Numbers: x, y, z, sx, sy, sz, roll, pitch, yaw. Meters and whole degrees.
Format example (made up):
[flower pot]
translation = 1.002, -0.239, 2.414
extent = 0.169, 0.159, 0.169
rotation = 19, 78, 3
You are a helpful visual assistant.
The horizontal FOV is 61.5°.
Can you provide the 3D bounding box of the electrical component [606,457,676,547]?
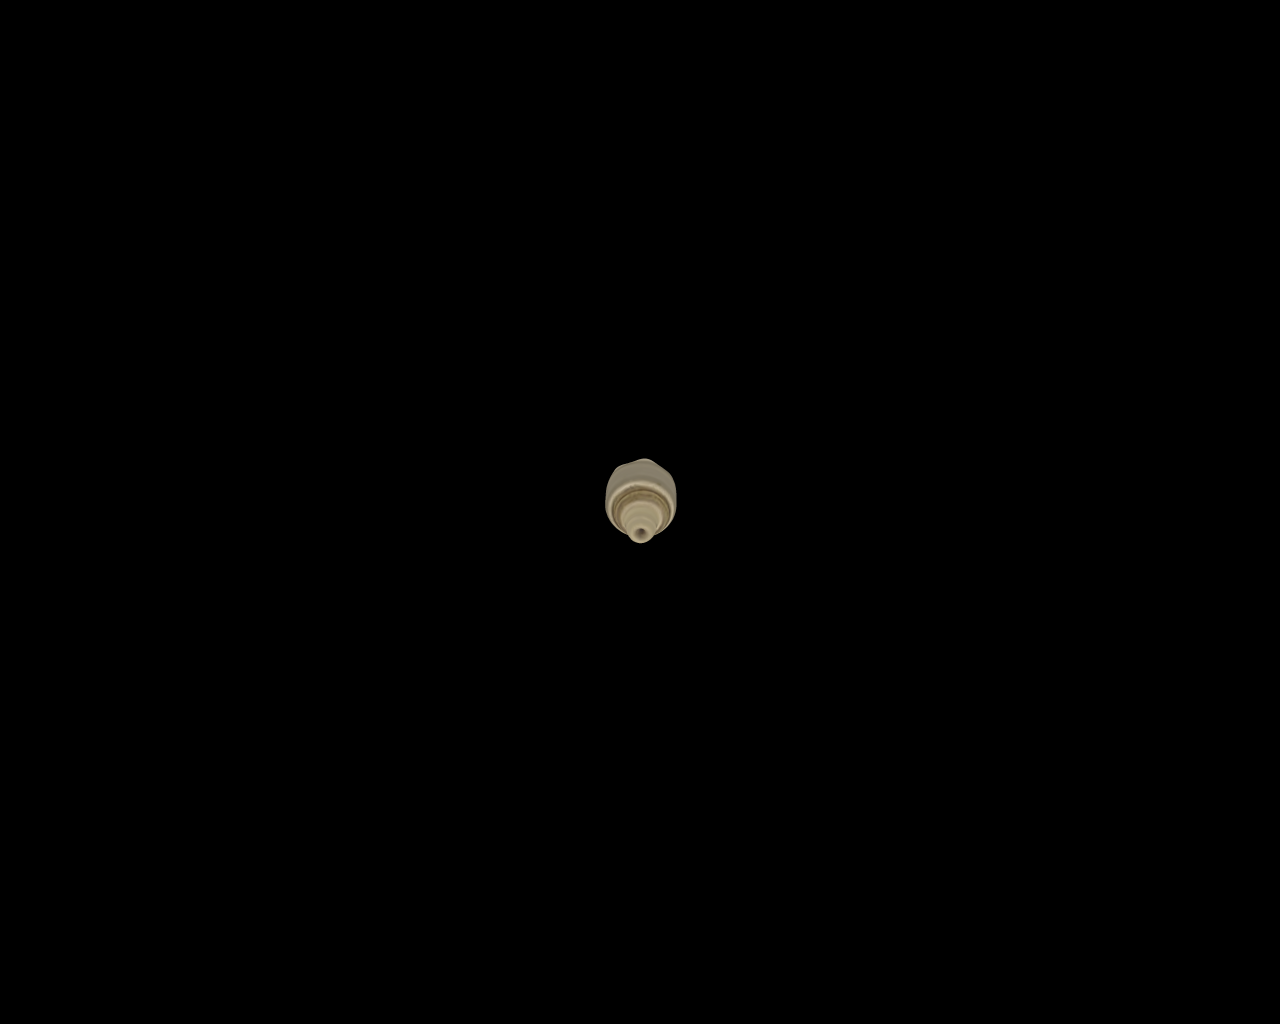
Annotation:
[electrical component]
translation = 0.001, -0.003, 0.650
extent = 0.043, 0.043, 0.062
rotation = 0, 31, 0
